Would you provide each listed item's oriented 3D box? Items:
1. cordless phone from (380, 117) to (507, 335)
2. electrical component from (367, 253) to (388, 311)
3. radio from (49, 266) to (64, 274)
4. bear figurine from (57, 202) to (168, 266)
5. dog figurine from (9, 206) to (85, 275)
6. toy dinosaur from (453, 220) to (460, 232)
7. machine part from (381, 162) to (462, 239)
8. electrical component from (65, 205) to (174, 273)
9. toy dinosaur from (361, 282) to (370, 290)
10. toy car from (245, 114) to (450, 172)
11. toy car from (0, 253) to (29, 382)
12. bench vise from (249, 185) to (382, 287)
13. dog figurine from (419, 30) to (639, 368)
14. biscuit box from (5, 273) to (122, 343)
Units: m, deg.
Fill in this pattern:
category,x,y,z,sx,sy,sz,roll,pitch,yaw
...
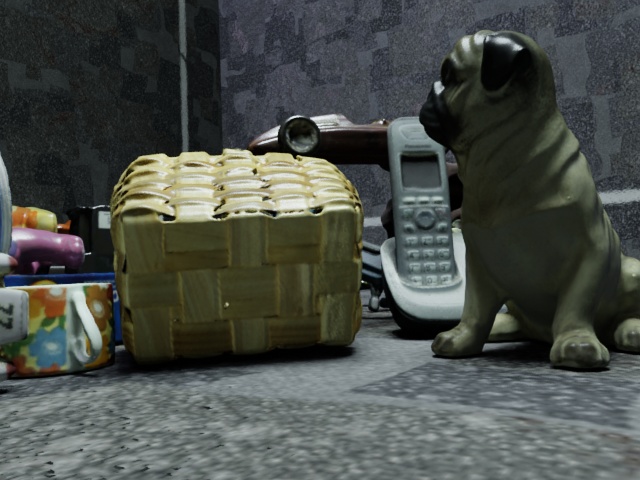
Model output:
category,x,y,z,sx,sy,sz,roll,pitch,yaw
cordless phone,0.122,-0.015,0.458,0.147,0.184,0.088,-2,-8,-5
electrical component,0.098,0.048,0.722,0.078,0.102,0.045,10,-12,-21
radio,-0.315,0.073,0.713,0.131,0.073,0.230,0,-4,-33
bear figurine,-0.273,-0.010,0.775,0.196,0.132,0.120,-40,-20,-33
dog figurine,-0.329,0.035,0.460,0.192,0.108,0.219,26,20,37
toy dinosaur,0.243,0.028,0.822,0.131,0.192,0.404,-18,-20,2
machine part,0.151,0.001,0.572,0.179,0.179,0.056,-2,-7,-11
electrical component,-0.216,0.031,0.591,0.115,0.134,0.058,4,-7,-37
toy dinosaur,-0.045,0.059,0.813,0.472,0.105,0.198,-4,5,-8
toy car,0.028,-0.094,0.513,0.202,0.053,0.089,-3,1,-22
toy car,-0.249,0.042,0.257,0.202,0.073,0.056,-2,-7,-9
bench vise,0.000,0.007,0.645,0.241,0.128,0.223,20,40,30
dog figurine,0.145,-0.026,0.346,0.121,0.190,0.172,-5,-6,35
biscuit box,-0.214,0.056,0.410,0.059,0.062,0.202,-3,-3,23
